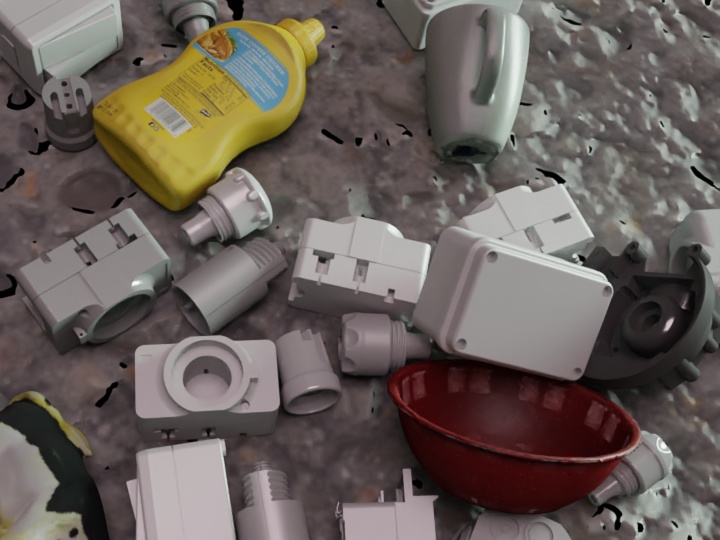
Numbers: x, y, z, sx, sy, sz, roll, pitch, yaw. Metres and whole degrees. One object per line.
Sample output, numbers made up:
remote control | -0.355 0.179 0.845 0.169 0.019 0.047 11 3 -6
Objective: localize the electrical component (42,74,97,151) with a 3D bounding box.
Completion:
electrical component | -0.212 -0.116 0.787 0.040 0.046 0.040 3 62 -7

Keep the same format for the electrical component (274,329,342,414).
electrical component | -0.037 0.068 0.723 0.040 0.040 0.046 -10 60 -13

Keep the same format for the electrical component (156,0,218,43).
electrical component | -0.132 -0.202 0.846 0.048 0.048 0.062 -14 72 -15

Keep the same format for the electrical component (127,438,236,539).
electrical component | -0.107 0.159 0.652 0.061 0.061 0.096 -7 64 -12

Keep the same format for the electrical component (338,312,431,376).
electrical component | 0.017 0.051 0.737 0.062 0.043 0.043 3 63 -8

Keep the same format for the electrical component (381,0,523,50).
electrical component | 0.069 -0.252 0.894 0.109 0.056 0.108 -24 69 -19

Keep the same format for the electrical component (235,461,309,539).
electrical component | -0.055 0.159 0.670 0.043 0.043 0.081 -7 64 -12

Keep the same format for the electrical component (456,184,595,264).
electrical component | 0.114 -0.023 0.785 0.089 0.050 0.055 -20 68 -17

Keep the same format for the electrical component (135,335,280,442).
electrical component | -0.099 0.077 0.699 0.089 0.055 0.050 -2 63 -9

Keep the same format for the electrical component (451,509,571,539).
electrical component | 0.094 0.188 0.673 0.080 0.051 0.080 3 63 -7

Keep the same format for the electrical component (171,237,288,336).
electrical component | -0.085 0.006 0.745 0.081 0.043 0.043 -37 73 -23

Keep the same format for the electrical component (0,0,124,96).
electrical component | -0.220 -0.185 0.813 0.096 0.061 0.061 -38 74 -24

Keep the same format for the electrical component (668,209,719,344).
electrical component | 0.267 0.004 0.792 0.059 0.053 0.095 -4 64 -10

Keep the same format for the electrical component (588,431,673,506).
electrical component | 0.179 0.136 0.722 0.061 0.035 0.035 -32 72 -19

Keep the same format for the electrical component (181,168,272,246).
electrical component | -0.097 -0.040 0.767 0.062 0.048 0.048 -33 72 -15

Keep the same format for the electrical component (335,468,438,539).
electrical component | 0.017 0.170 0.676 0.064 0.042 0.081 0 62 -6

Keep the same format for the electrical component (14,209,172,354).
electrical component | -0.176 0.011 0.725 0.089 0.050 0.055 -33 72 -22

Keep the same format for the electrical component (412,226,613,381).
electrical component | 0.103 0.024 0.718 0.113 0.057 0.078 15 98 -26

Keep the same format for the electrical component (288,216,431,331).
electrical component | 0.000 0.000 0.756 0.089 0.050 0.055 13 63 -2
